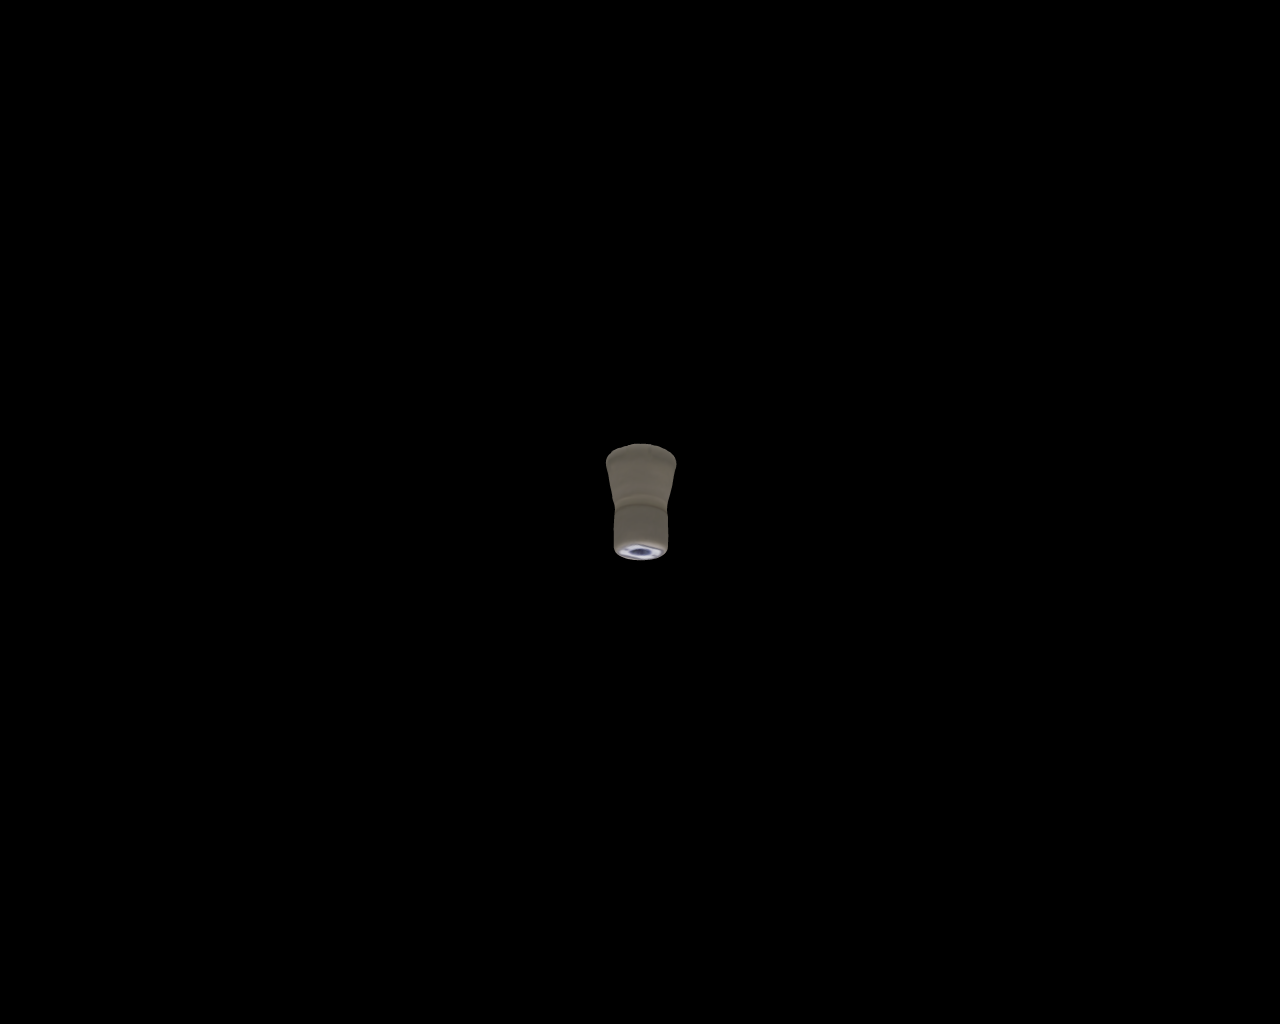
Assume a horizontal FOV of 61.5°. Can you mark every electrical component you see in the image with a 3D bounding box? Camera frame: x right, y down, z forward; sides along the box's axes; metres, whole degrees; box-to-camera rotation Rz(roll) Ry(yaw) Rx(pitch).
[{"bbox_3d":[0.001,-0.003,0.650,0.044,0.065,0.044,0,-24,0],"label":"electrical component"}]
